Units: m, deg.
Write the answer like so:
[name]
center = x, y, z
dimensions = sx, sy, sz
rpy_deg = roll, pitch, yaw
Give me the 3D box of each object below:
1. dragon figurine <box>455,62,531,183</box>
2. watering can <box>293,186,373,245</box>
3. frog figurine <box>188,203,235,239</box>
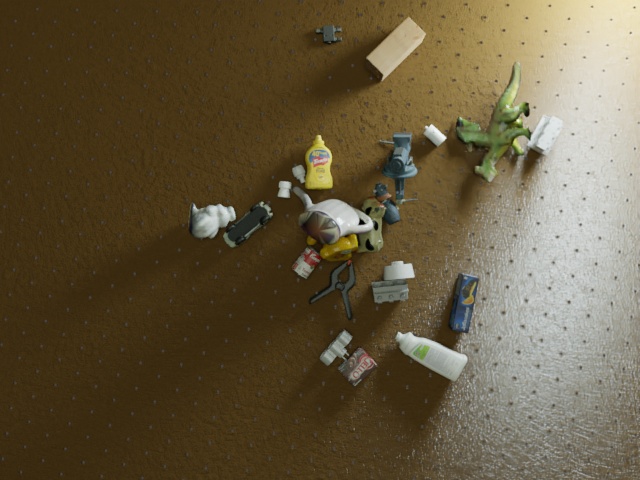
[dragon figurine]
center = 0.601, -0.406, 1.813
dimensions = 0.242, 0.122, 0.411
rpy_deg = -5, 88, 10
[watering can]
center = 0.005, -0.087, 1.734
dimensions = 0.350, 0.227, 0.102
rpy_deg = 23, 120, 24
[frog figurine]
center = -0.383, -0.065, 1.828
dimensions = 0.159, 0.125, 0.134
rpy_deg = 5, 124, -7
